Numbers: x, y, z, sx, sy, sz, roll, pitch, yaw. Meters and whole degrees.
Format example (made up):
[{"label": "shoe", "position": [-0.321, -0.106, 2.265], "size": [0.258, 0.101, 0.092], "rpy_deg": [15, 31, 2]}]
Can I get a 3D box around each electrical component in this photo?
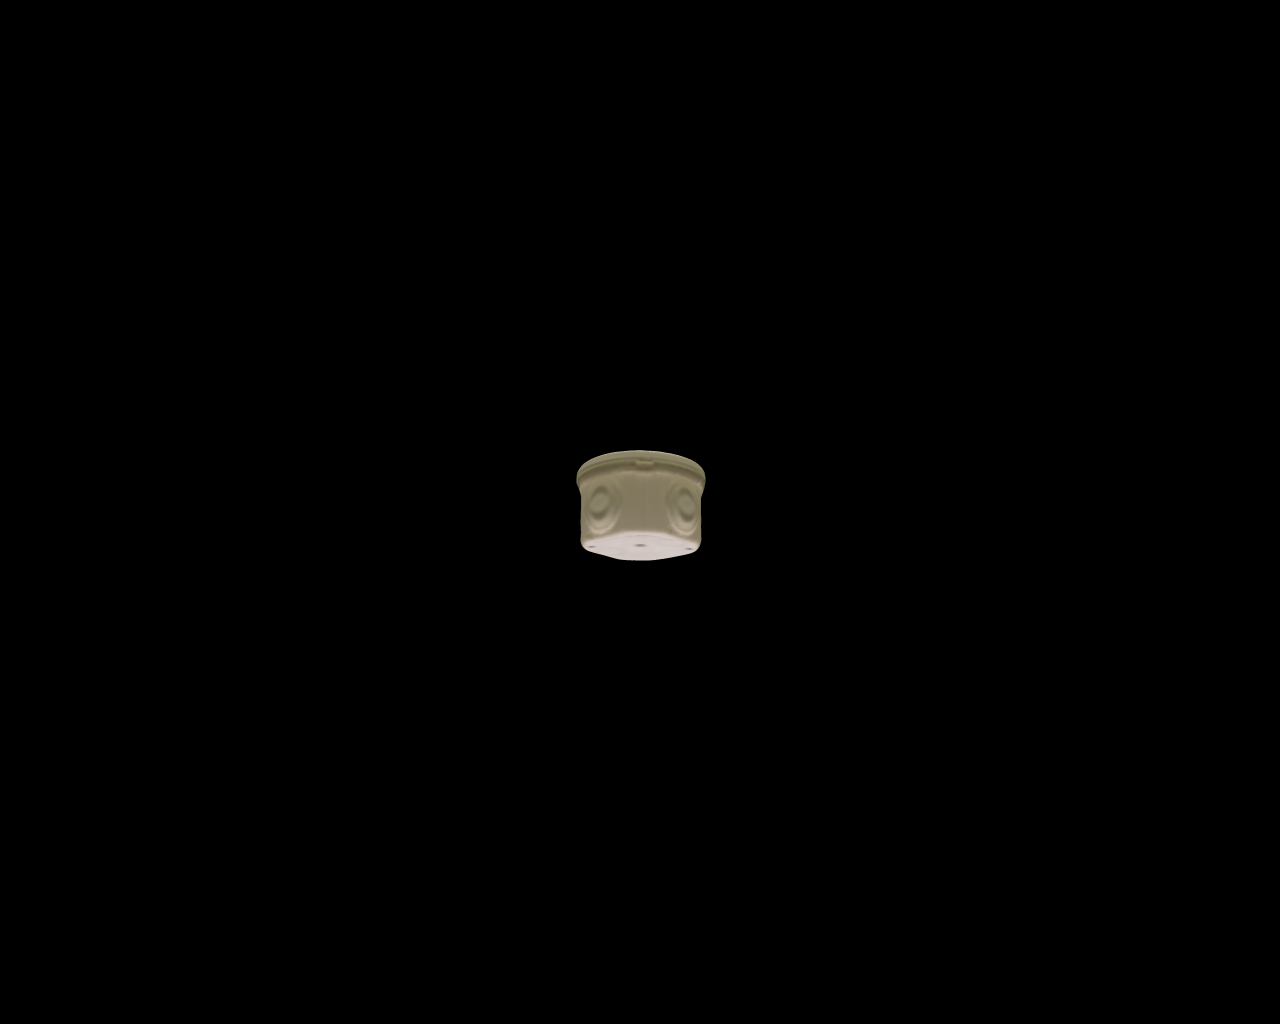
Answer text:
[{"label": "electrical component", "position": [0.001, -0.003, 0.650], "size": [0.080, 0.051, 0.080], "rpy_deg": [0, -16, 0]}]
